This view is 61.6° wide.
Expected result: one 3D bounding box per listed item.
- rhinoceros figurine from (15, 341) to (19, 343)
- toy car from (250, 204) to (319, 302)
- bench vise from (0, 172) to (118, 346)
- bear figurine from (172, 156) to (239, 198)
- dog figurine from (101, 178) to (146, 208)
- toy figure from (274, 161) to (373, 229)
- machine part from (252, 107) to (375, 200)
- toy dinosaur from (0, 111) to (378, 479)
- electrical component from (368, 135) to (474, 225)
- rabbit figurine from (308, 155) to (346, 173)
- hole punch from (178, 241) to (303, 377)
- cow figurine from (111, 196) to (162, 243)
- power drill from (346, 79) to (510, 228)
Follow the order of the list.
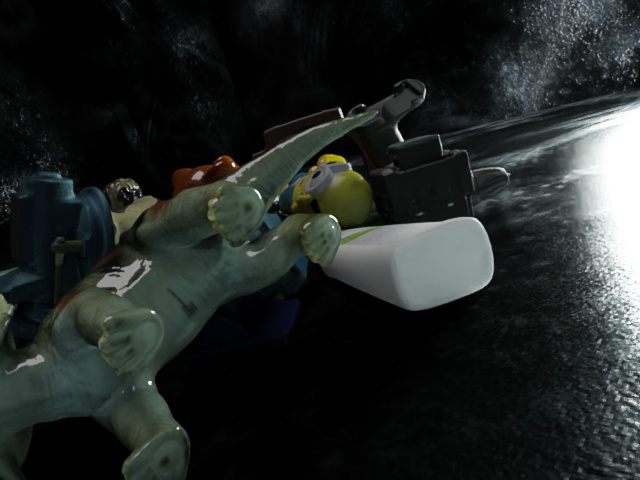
[{"bbox_3d":[-0.388,0.080,0.781,0.190,0.112,0.073,-20,6,25],"label":"rhinoceros figurine"},{"bbox_3d":[-0.065,0.021,0.641,0.103,0.109,0.161,-34,1,3],"label":"toy car"},{"bbox_3d":[-0.258,0.035,0.626,0.240,0.223,0.129,-4,1,-43],"label":"bench vise"},{"bbox_3d":[-0.138,-0.051,0.666,0.120,0.132,0.195,-55,-19,3],"label":"bear figurine"},{"bbox_3d":[-0.354,0.007,0.887,0.121,0.190,0.172,-7,16,41],"label":"dog figurine"},{"bbox_3d":[0.002,-0.051,0.709,0.180,0.089,0.082,-19,43,63],"label":"toy figure"},{"bbox_3d":[-0.001,-0.110,0.922,0.201,0.201,0.087,-17,8,7],"label":"machine part"},{"bbox_3d":[-0.119,0.032,0.390,0.192,0.131,0.405,5,39,40],"label":"toy dinosaur"},{"bbox_3d":[0.126,-0.058,0.658,0.115,0.134,0.058,-19,13,-13],"label":"electrical component"},{"bbox_3d":[-0.038,-0.087,1.041,0.173,0.121,0.162,-10,-4,-19],"label":"rabbit figurine"},{"bbox_3d":[-0.087,0.059,0.517,0.116,0.092,0.142,-18,14,8],"label":"hole punch"},{"bbox_3d":[-0.282,-0.013,0.765,0.085,0.127,0.195,-29,7,26],"label":"cow figurine"},{"bbox_3d":[0.134,-0.109,0.733,0.232,0.207,0.086,-26,38,3],"label":"power drill"}]
